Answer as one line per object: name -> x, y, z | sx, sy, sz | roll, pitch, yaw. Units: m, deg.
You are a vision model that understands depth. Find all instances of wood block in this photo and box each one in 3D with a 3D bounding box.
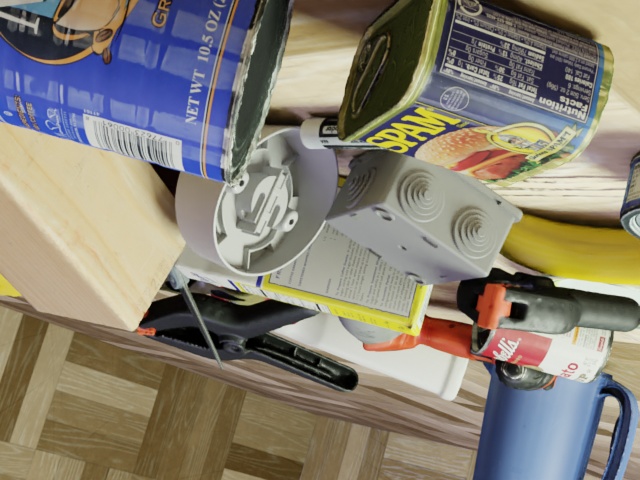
wood block -> -0.173, -0.043, 0.641 | 0.091, 0.090, 0.206 | 9, 147, 32

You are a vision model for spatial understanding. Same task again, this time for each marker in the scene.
marker -> 0.039, -0.060, 0.600 | 0.121, 0.020, 0.020 | 5, 164, 42

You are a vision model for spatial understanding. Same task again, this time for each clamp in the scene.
clamp -> -0.068, 0.091, 0.991 | 0.210, 0.036, 0.164 | 1, 145, 24
clamp -> 0.132, 0.039, 0.715 | 0.120, 0.039, 0.171 | 7, 179, 36

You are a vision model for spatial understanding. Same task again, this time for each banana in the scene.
banana -> 0.180, 0.005, 0.665 | 0.198, 0.037, 0.069 | 7, 165, 36

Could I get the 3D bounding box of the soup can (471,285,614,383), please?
soup can -> 0.187, 0.076, 0.903 | 0.102, 0.068, 0.068 | 16, 168, -5

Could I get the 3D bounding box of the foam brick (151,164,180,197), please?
foam brick -> -0.091, -0.051, 0.726 | 0.078, 0.053, 0.051 | 5, 164, 37

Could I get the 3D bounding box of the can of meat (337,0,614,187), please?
can of meat -> 0.064, -0.064, 0.463 | 0.083, 0.057, 0.102 | 16, 169, -15

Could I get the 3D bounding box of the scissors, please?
scissors -> -0.136, 0.019, 0.930 | 0.096, 0.016, 0.202 | 28, 142, 47

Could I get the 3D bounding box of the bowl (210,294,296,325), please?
bowl -> -0.063, 0.052, 1.143 | 0.162, 0.055, 0.162 | 15, 168, 3

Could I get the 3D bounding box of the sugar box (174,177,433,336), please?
sugar box -> -0.005, 0.001, 0.753 | 0.176, 0.093, 0.048 | 14, 168, 13

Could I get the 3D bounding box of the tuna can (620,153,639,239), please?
tuna can -> 0.200, -0.017, 0.550 | 0.086, 0.033, 0.086 | 16, 168, 3

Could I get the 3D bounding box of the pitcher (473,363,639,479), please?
pitcher -> 0.242, 0.247, 1.174 | 0.145, 0.243, 0.149 | 14, 174, -8

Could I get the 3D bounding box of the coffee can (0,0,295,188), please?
coffee can -> -0.089, -0.089, 0.437 | 0.140, 0.103, 0.103 | 15, 168, 2

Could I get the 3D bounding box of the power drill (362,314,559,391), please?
power drill -> 0.140, 0.103, 1.034 | 0.188, 0.057, 0.184 | 14, -179, 22

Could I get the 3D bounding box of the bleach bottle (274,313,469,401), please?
bleach bottle -> 0.040, 0.110, 1.228 | 0.251, 0.068, 0.102 | 18, -174, 0

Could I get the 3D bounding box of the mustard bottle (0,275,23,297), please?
mustard bottle -> -0.265, -0.004, 0.801 | 0.096, 0.058, 0.191 | 20, 167, 4

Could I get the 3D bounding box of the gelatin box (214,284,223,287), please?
gelatin box -> -0.077, -0.004, 0.869 | 0.030, 0.073, 0.089 | 19, 168, -10
